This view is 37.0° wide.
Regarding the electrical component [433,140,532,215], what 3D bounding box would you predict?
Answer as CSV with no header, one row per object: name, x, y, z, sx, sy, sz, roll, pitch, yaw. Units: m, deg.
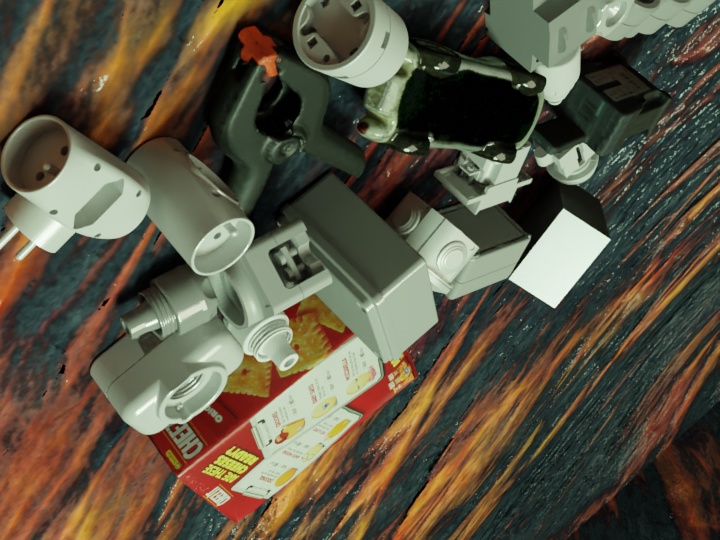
electrical component,0.106,-0.087,0.889,0.081,0.042,0.063,-21,143,-38

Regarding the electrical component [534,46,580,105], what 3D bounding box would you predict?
electrical component,0.153,-0.157,0.849,0.040,0.040,0.078,-39,154,-8

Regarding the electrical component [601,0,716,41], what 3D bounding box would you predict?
electrical component,0.218,-0.209,0.850,0.138,0.052,0.074,-19,167,-39

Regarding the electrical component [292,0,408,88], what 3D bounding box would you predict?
electrical component,-0.004,-0.136,0.627,0.055,0.055,0.047,-50,154,15

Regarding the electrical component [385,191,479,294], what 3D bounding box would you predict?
electrical component,0.052,-0.022,0.870,0.051,0.080,0.080,-51,154,3

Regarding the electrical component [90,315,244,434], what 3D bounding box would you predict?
electrical component,-0.134,0.069,0.767,0.095,0.059,0.053,-39,154,-7

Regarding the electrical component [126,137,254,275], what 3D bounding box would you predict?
electrical component,-0.095,-0.034,0.647,0.044,0.077,0.079,-46,154,5

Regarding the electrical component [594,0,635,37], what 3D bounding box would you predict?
electrical component,0.162,-0.200,0.771,0.043,0.062,0.043,-33,152,-20

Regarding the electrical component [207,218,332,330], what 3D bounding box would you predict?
electrical component,-0.068,0.005,0.733,0.056,0.050,0.089,-29,-176,-25

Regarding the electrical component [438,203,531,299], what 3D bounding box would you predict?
electrical component,0.091,-0.017,0.949,0.096,0.061,0.061,-19,146,-40

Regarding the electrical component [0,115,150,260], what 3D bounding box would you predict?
electrical component,-0.165,-0.036,0.583,0.079,0.043,0.077,-45,154,4

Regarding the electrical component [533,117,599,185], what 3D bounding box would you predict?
electrical component,0.188,-0.108,0.967,0.066,0.048,0.055,-41,146,-4

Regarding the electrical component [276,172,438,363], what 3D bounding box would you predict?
electrical component,0.000,0.000,0.795,0.056,0.109,0.108,-40,154,-11

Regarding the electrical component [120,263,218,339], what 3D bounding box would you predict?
electrical component,-0.130,0.025,0.725,0.062,0.043,0.043,-28,151,-23

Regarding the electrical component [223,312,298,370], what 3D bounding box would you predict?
electrical component,-0.072,0.049,0.821,0.043,0.062,0.043,-33,152,-20
